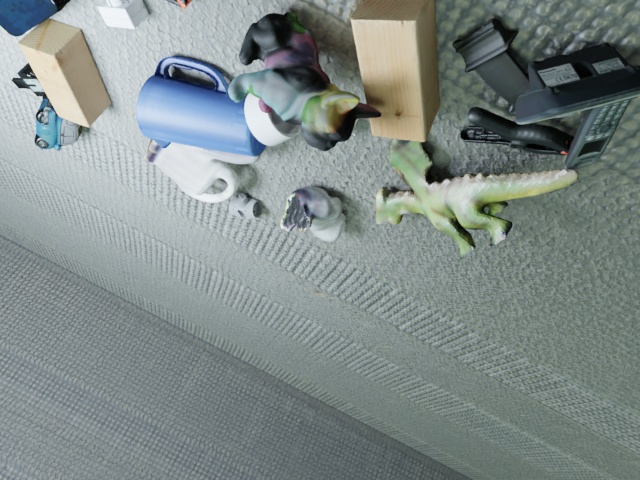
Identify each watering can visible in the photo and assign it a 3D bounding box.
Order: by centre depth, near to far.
[{"bbox_3d":[-0.269,-0.184,1.152,0.223,0.106,0.343,37,150,-16],"label":"watering can"}]

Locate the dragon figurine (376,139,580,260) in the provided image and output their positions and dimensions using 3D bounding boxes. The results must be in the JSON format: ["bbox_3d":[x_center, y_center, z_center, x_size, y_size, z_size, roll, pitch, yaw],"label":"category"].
[{"bbox_3d":[0.218,-0.100,0.900,0.242,0.124,0.403,38,150,-3],"label":"dragon figurine"}]

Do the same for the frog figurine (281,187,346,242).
[{"bbox_3d":[0.004,-0.059,1.168,0.159,0.124,0.135,3,160,-40],"label":"frog figurine"}]
